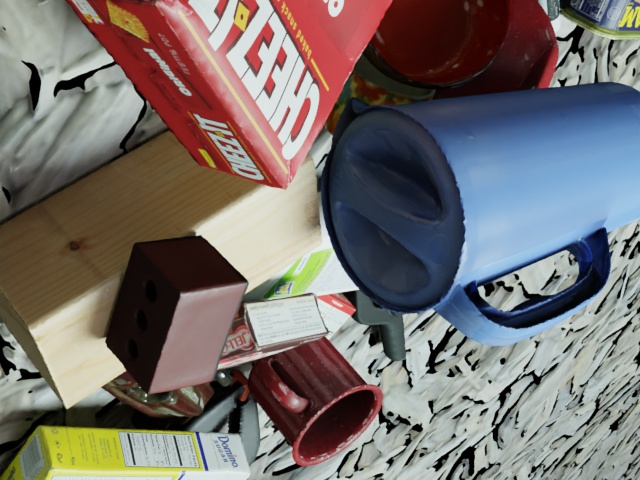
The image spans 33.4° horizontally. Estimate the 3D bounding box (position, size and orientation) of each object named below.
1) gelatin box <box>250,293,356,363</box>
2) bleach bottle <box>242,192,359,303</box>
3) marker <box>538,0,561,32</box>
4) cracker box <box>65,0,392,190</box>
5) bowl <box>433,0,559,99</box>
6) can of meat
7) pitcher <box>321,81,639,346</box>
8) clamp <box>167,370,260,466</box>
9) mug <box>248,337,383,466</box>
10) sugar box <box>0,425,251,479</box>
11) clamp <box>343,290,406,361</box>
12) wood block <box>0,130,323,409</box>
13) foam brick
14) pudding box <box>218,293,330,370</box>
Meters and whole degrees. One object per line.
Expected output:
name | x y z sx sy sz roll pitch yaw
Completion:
gelatin box | -0.020 0.076 0.935 0.089 0.030 0.073 -48 148 6
bleach bottle | -0.006 0.001 0.839 0.250 0.068 0.103 -8 139 -42
marker | 0.183 -0.214 0.864 0.020 0.020 0.121 -40 147 -11
cracker box | -0.020 -0.159 0.551 0.213 0.072 0.164 -63 150 -17
bowl | 0.142 -0.124 0.841 0.162 0.055 0.162 -49 158 -28
can of meat | 0.266 -0.223 0.918 0.101 0.057 0.084 -11 130 -44
pitcher | 0.135 -0.032 0.728 0.242 0.145 0.149 -15 109 -36
clamp | -0.118 0.212 0.944 0.164 0.036 0.210 10 107 -37
mug | -0.013 0.126 0.892 0.093 0.082 0.117 -49 148 10
sugar box | -0.153 0.188 0.837 0.175 0.048 0.093 9 136 -39
clamp | 0.067 0.061 1.012 0.171 0.039 0.120 17 107 -48
wood block | -0.108 0.002 0.698 0.205 0.091 0.090 -32 144 -21
foam brick | -0.086 0.044 0.634 0.051 0.053 0.078 -9 130 -43
pudding box | -0.059 0.070 0.772 0.090 0.039 0.113 -20 174 26
